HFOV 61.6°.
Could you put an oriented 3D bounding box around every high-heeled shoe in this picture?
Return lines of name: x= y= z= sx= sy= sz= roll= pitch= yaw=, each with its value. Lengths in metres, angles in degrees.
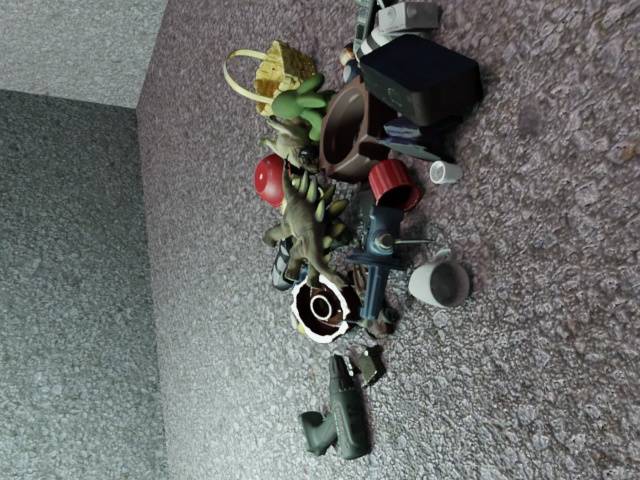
high-heeled shoe: x=-0.092 y=0.028 z=1.482 sx=0.145 sy=0.086 sz=0.248 roll=23 pitch=114 yaw=56

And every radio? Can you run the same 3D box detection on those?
radio: x=0.176 y=-0.298 z=0.984 sx=0.230 sy=0.131 sz=0.073 roll=51 pitch=167 yaw=50

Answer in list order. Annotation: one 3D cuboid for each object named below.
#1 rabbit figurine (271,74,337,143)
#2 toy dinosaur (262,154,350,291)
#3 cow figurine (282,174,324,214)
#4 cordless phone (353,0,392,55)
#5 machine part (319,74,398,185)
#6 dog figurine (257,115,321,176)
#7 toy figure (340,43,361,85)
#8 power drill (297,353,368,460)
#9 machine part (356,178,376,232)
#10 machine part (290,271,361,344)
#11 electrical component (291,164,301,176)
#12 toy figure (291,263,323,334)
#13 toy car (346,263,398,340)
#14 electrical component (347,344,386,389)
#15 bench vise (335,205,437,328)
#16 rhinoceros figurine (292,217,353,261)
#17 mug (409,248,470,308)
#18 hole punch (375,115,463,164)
rabbit figurine: x=-0.029 y=-0.322 z=1.313 sx=0.159 sy=0.170 sz=0.121 roll=-34 pitch=60 yaw=55
toy dinosaur: x=-0.032 y=-0.047 z=1.200 sx=0.198 sy=0.105 sz=0.472 roll=-56 pitch=38 yaw=16
cow figurine: x=-0.048 y=-0.111 z=1.426 sx=0.167 sy=0.098 sz=0.068 roll=132 pitch=143 yaw=-67
cordless phone: x=0.095 y=-0.512 z=1.206 sx=0.147 sy=0.089 sz=0.184 roll=47 pitch=132 yaw=50
machine part: x=0.083 y=-0.237 z=1.174 sx=0.201 sy=0.087 sz=0.201 roll=-27 pitch=54 yaw=56
dog figurine: x=-0.044 y=-0.250 z=1.435 sx=0.191 sy=0.172 sz=0.121 roll=38 pitch=136 yaw=13
toy figure: x=0.078 y=-0.403 z=1.250 sx=0.064 sy=0.057 sz=0.154 roll=-32 pitch=57 yaw=30
power drill: x=0.029 y=0.409 z=1.272 sx=0.207 sy=0.086 sz=0.232 roll=-44 pitch=54 yaw=40
machine part: x=0.114 y=-0.086 z=1.186 sx=0.084 sy=0.039 sz=0.139 roll=-16 pitch=73 yaw=53
machine part: x=0.012 y=0.153 z=1.264 sx=0.180 sy=0.056 sz=0.179 roll=12 pitch=111 yaw=34
electrical component: x=-0.103 y=-0.192 z=1.558 sx=0.119 sy=0.048 sz=0.074 roll=8 pitch=96 yaw=61
toy figure: x=-0.028 y=0.150 z=1.371 sx=0.089 sy=0.082 sz=0.180 roll=4 pitch=85 yaw=33
toy car: x=0.106 y=0.120 z=1.173 sx=0.089 sy=0.053 sz=0.202 roll=-56 pitch=44 yaw=47
electrical component: x=0.100 y=0.272 z=1.178 sx=0.102 sy=0.045 sz=0.078 roll=-56 pitch=41 yaw=42
bench vise: x=0.114 y=0.057 z=1.060 sx=0.224 sy=0.129 sz=0.240 roll=-173 pitch=93 yaw=-78
rhinoceros figurine: x=-0.003 y=-0.004 z=1.322 sx=0.190 sy=0.112 sz=0.073 roll=-18 pitch=51 yaw=45
mug: x=0.209 y=0.068 z=0.975 sx=0.107 sy=0.081 sz=0.109 roll=162 pitch=123 yaw=-68
hole punch: x=0.188 y=-0.199 z=0.997 sx=0.142 sy=0.116 sz=0.092 roll=29 pitch=106 yaw=56
